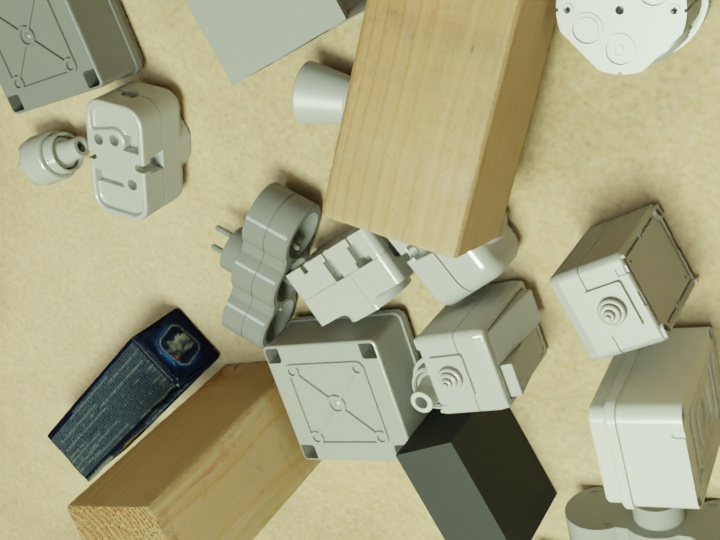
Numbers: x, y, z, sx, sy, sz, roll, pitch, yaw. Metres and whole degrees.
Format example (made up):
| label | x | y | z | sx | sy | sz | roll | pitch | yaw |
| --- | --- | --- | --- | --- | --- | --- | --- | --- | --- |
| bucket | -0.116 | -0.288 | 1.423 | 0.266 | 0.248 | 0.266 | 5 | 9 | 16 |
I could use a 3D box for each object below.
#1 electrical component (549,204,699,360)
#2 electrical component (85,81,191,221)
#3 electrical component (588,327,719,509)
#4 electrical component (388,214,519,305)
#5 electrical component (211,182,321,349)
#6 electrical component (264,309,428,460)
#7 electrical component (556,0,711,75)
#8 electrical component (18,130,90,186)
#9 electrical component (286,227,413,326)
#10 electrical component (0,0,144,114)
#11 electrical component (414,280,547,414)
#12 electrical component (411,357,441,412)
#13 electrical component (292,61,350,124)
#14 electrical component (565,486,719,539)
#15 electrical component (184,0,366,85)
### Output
| label | x | y | z | sx | sy | sz | roll | pitch | yaw |
| --- | --- | --- | --- | --- | --- | --- | --- | --- | --- |
| electrical component | 0.161 | 0.011 | 0.673 | 0.061 | 0.096 | 0.061 | -23 | 102 | 38 |
| electrical component | -0.172 | -0.095 | 0.839 | 0.054 | 0.059 | 0.095 | 17 | 124 | 22 |
| electrical component | 0.193 | 0.092 | 0.690 | 0.057 | 0.113 | 0.078 | -4 | 114 | 30 |
| electrical component | 0.060 | -0.032 | 0.737 | 0.095 | 0.054 | 0.059 | 51 | 130 | -3 |
| electrical component | -0.084 | -0.009 | 0.839 | 0.074 | 0.052 | 0.138 | 29 | 127 | 14 |
| electrical component | -0.005 | 0.091 | 0.845 | 0.109 | 0.056 | 0.108 | -6 | 113 | 33 |
| electrical component | 0.155 | -0.154 | 0.612 | 0.080 | 0.051 | 0.080 | 15 | 123 | 24 |
| electrical component | -0.253 | -0.096 | 0.898 | 0.062 | 0.043 | 0.043 | -12 | 109 | 34 |
| electrical component | 0.000 | 0.000 | 0.794 | 0.089 | 0.050 | 0.055 | -31 | 98 | 39 |
| electrical component | -0.238 | -0.187 | 0.829 | 0.109 | 0.056 | 0.108 | -8 | 111 | 34 |
| electrical component | 0.086 | 0.055 | 0.743 | 0.061 | 0.096 | 0.061 | -10 | 110 | 35 |
| electrical component | 0.059 | 0.082 | 0.797 | 0.048 | 0.062 | 0.048 | 15 | 123 | 24 |
| electrical component | -0.009 | -0.117 | 0.740 | 0.065 | 0.044 | 0.044 | 13 | 122 | 19 |
| electrical component | 0.213 | 0.175 | 0.763 | 0.138 | 0.052 | 0.073 | 0 | 116 | 31 |
| electrical component | -0.078 | -0.233 | 0.704 | 0.105 | 0.060 | 0.186 | -21 | 104 | 38 |
